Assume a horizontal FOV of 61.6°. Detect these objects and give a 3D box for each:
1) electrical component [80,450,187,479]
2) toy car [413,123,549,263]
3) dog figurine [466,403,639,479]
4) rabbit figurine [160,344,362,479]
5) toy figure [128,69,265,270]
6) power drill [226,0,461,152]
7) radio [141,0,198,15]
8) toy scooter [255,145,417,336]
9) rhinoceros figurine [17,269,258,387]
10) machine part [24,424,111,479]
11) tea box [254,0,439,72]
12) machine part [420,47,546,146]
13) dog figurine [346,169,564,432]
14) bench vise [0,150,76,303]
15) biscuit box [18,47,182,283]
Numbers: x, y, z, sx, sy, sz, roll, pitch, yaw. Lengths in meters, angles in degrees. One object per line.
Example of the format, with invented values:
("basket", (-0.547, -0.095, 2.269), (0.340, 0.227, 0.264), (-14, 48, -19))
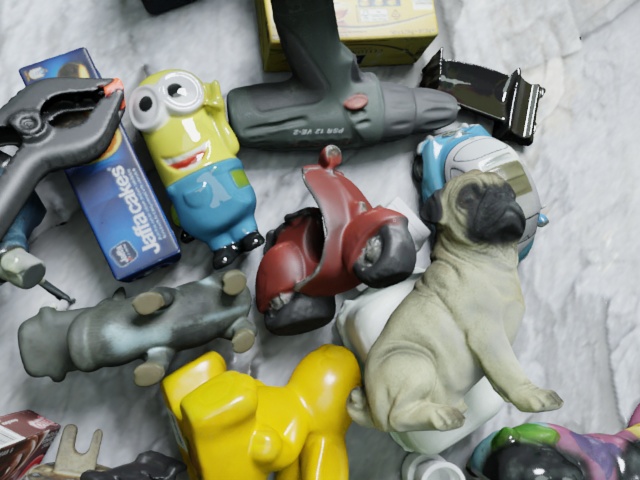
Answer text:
("electrical component", (-0.146, 0.232, 0.413), (0.048, 0.075, 0.119), (5, 90, 31))
("toy car", (0.164, -0.043, 0.528), (0.109, 0.103, 0.161), (-18, 89, -14))
("dog figurine", (0.276, 0.212, 0.521), (0.219, 0.108, 0.191), (-38, 89, -17))
("rabbit figurine", (-0.029, 0.159, 0.463), (0.173, 0.122, 0.162), (-23, 91, -31))
("toy figure", (-0.112, -0.065, 0.488), (0.082, 0.089, 0.180), (-29, 98, -24))
("power drill", (0.025, -0.165, 0.473), (0.232, 0.207, 0.086), (-10, 60, -4))
("radio", (-0.073, -0.304, 0.496), (0.230, 0.131, 0.073), (-28, 91, -13))
("toy scooter", (-0.001, -0.001, 0.472), (0.075, 0.184, 0.135), (3, 62, -42))
("rhinoceros figurine", (-0.145, 0.067, 0.450), (0.190, 0.112, 0.073), (-12, 103, -26))
("machine part", (-0.213, 0.273, 0.428), (0.079, 0.079, 0.243), (11, 80, -10))
("tea box", (0.023, -0.230, 0.538), (0.170, 0.068, 0.098), (-6, 84, -11))
("machine part", (0.175, -0.153, 0.576), (0.139, 0.039, 0.084), (19, 85, -10))
("dog figurine", (0.092, 0.048, 0.441), (0.172, 0.121, 0.190), (-11, 78, -4))
("bench vise", (-0.335, 0.024, 0.400), (0.224, 0.128, 0.240), (31, 60, 1))
("biscuit box", (-0.191, -0.063, 0.480), (0.063, 0.059, 0.202), (-25, 89, -13))
